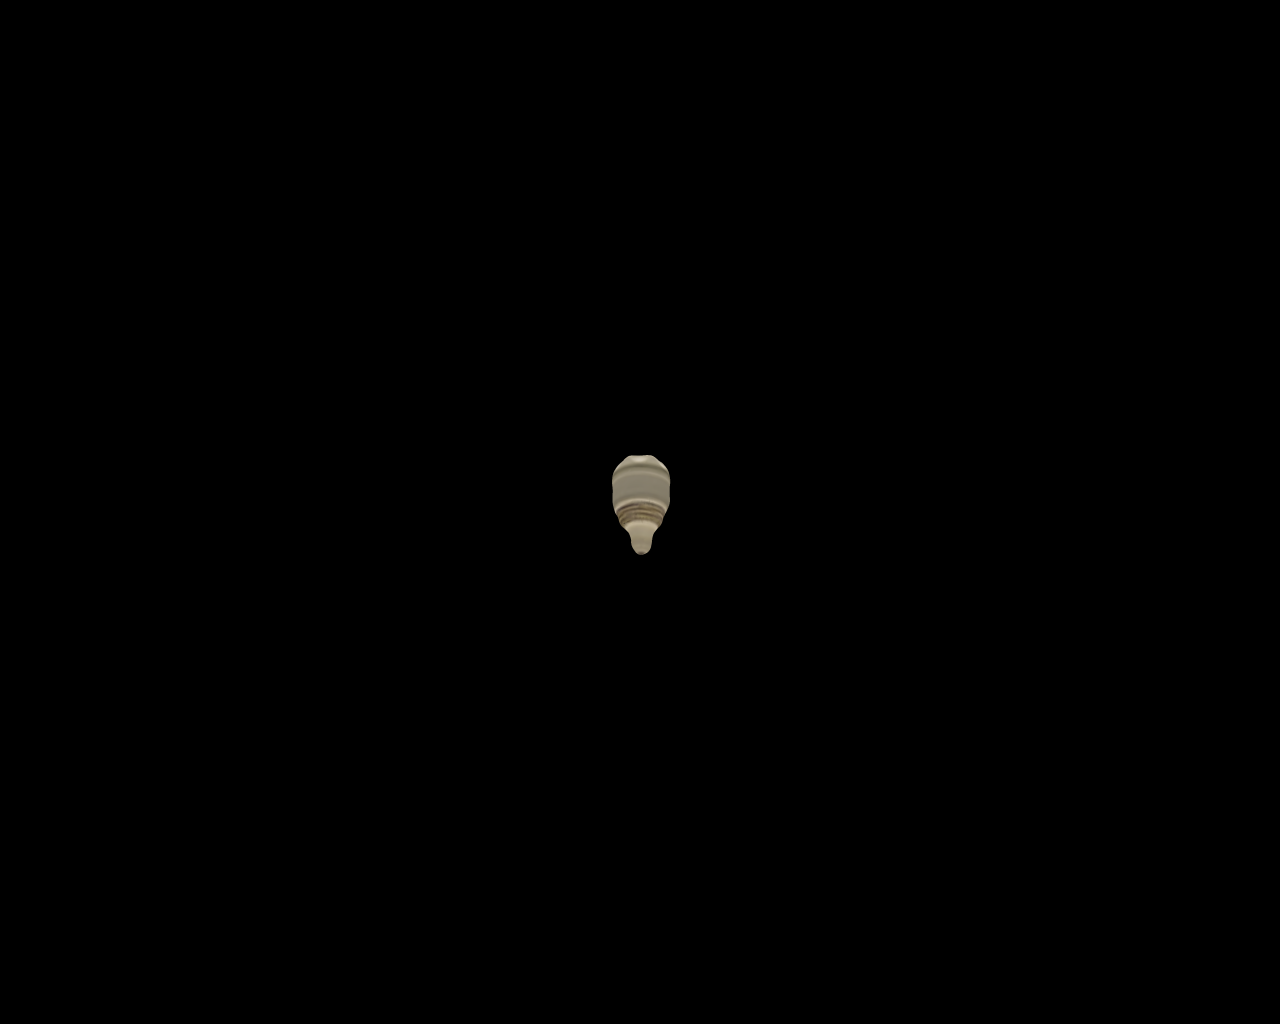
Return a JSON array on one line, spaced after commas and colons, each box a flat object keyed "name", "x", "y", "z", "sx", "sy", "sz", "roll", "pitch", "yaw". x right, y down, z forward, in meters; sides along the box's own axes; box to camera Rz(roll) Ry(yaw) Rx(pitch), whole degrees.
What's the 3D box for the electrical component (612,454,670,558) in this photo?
[{"name": "electrical component", "x": 0.001, "y": -0.003, "z": 0.650, "sx": 0.035, "sy": 0.061, "sz": 0.035, "roll": 0, "pitch": -25, "yaw": 0}]
